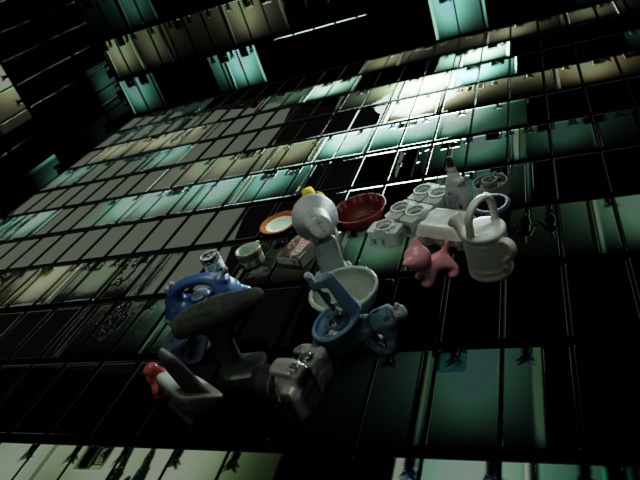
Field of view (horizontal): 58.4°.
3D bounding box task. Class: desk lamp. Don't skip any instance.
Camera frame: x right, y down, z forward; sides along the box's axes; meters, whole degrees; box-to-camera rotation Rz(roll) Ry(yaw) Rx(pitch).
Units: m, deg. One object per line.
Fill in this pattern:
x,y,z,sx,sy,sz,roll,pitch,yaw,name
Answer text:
0.013,0.005,1.426,0.118,0.214,0.203,-22,29,-2,desk lamp

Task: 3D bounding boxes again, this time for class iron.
-0.315,0.144,1.471,0.257,0.142,0.118,-11,31,17,iron

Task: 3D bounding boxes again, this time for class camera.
-0.064,0.270,1.148,0.136,0.101,0.143,1,36,33,camera

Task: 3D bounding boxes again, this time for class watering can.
0.355,-0.012,1.262,0.172,0.194,0.101,5,38,37,watering can

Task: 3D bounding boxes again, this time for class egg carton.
0.321,-0.027,1.436,0.149,0.069,0.107,9,40,41,egg carton

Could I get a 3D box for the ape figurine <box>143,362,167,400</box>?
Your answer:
-0.361,0.309,1.277,0.076,0.092,0.077,-16,30,7,ape figurine

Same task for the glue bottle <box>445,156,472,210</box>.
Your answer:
0.355,-0.141,1.498,0.037,0.173,0.077,-34,32,-22,glue bottle

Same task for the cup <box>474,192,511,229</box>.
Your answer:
0.421,-0.058,1.399,0.091,0.095,0.117,-16,30,8,cup

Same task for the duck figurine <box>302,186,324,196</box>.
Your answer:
-0.026,-0.128,1.803,0.077,0.086,0.105,7,39,39,duck figurine

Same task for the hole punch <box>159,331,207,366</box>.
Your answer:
-0.335,0.246,1.366,0.101,0.091,0.108,-16,30,9,hole punch

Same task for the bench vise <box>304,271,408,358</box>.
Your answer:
0.063,0.137,1.169,0.207,0.220,0.121,-21,29,0,bench vise

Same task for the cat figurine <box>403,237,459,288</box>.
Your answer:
0.247,0.043,1.316,0.128,0.118,0.067,-23,30,-5,cat figurine

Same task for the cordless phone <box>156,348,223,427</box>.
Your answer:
-0.294,0.279,1.189,0.147,0.185,0.094,13,43,44,cordless phone

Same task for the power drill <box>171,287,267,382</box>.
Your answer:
-0.194,0.202,1.232,0.229,0.209,0.075,-12,31,14,power drill

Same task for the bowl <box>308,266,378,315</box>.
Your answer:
0.062,0.137,1.319,0.167,0.075,0.167,-15,30,9,bowl
